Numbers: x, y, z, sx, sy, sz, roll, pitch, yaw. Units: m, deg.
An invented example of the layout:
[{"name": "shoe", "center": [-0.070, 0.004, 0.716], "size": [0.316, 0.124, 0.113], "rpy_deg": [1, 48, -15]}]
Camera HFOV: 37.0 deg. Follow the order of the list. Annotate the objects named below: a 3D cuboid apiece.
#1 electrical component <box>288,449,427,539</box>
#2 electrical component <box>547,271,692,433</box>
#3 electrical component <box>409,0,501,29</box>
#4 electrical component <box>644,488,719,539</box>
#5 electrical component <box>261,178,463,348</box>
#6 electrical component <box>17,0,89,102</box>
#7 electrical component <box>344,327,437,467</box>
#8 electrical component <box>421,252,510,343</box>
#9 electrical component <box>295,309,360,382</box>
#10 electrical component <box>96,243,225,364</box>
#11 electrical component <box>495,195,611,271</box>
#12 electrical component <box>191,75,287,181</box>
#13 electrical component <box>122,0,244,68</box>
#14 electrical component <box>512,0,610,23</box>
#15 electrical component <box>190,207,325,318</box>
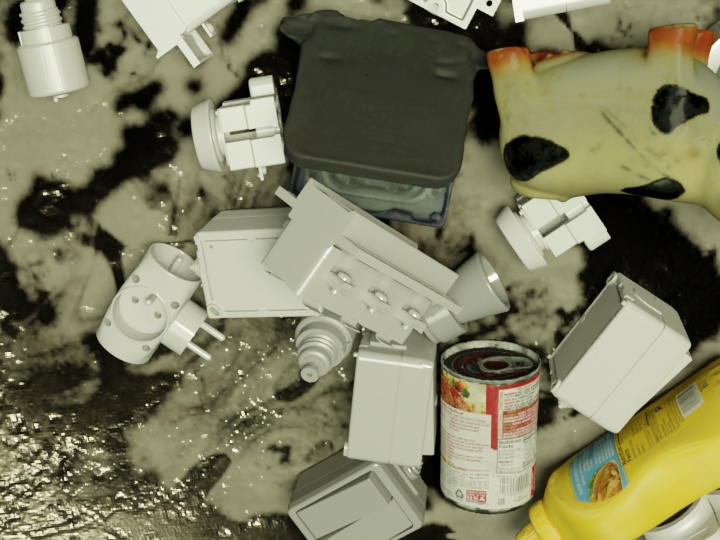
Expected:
[{"name": "electrical component", "center": [0.004, 0.165, 0.777], "size": [0.096, 0.061, 0.061], "rpy_deg": [-31, 103, 16]}, {"name": "electrical component", "center": [0.170, 0.062, 0.719], "size": [0.061, 0.061, 0.096], "rpy_deg": [33, 110, -5]}, {"name": "electrical component", "center": [0.054, -0.176, 0.654], "size": [0.066, 0.055, 0.048], "rpy_deg": [27, 110, -3]}, {"name": "electrical component", "center": [0.268, 0.154, 0.725], "size": [0.150, 0.089, 0.061], "rpy_deg": [-36, 101, 17]}, {"name": "electrical component", "center": [0.000, 0.000, 0.670], "size": [0.079, 0.121, 0.063], "rpy_deg": [39, 97, 38]}, {"name": "electrical component", "center": [-0.205, -0.148, 0.705], "size": [0.040, 0.040, 0.078], "rpy_deg": [-7, 108, 10]}, {"name": "electrical component", "center": [0.026, 0.079, 0.744], "size": [0.061, 0.061, 0.096], "rpy_deg": [7, 110, 5]}, {"name": "electrical component", "center": [0.067, 0.020, 0.727], "size": [0.055, 0.045, 0.045], "rpy_deg": [-29, 103, 16]}, {"name": "electrical component", "center": [-0.025, 0.048, 0.734], "size": [0.040, 0.078, 0.040], "rpy_deg": [7, 124, 10]}, {"name": "electrical component", "center": [-0.133, 0.034, 0.757], "size": [0.079, 0.044, 0.077], "rpy_deg": [35, 109, -5]}, {"name": "electrical component", "center": [0.122, -0.032, 0.702], "size": [0.055, 0.048, 0.066], "rpy_deg": [-34, 102, 9]}, {"name": "electrical component", "center": [-0.079, -0.091, 0.707], "size": [0.055, 0.048, 0.066], "rpy_deg": [-9, 108, 2]}, {"name": "electrical component", "center": [-0.113, -0.173, 0.684], "size": [0.064, 0.042, 0.081], "rpy_deg": [-32, 103, 15]}, {"name": "electrical component", "center": [0.101, -0.242, 0.599], "size": [0.060, 0.105, 0.186], "rpy_deg": [-9, 108, 10]}, {"name": "electrical component", "center": [-0.067, -0.007, 0.729], "size": [0.096, 0.061, 0.061], "rpy_deg": [-2, 111, 15]}]
